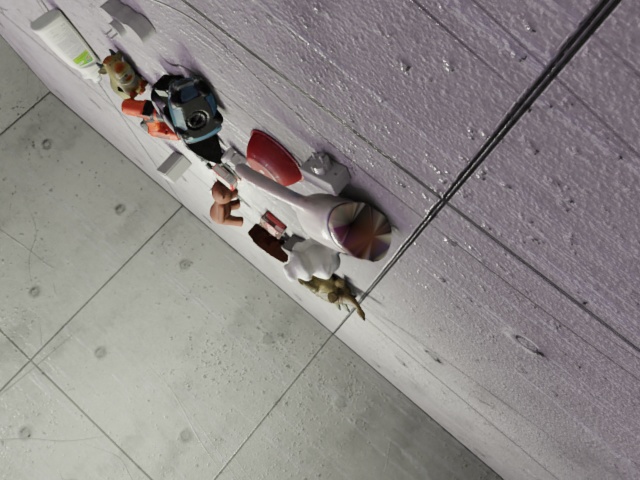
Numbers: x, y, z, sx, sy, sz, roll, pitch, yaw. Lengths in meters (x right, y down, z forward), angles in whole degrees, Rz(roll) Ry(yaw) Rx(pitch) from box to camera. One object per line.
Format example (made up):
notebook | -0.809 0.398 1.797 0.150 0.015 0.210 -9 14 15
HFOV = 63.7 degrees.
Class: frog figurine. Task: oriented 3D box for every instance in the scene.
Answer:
frog figurine | -0.023 0.062 1.429 0.137 0.161 0.121 40 -12 2

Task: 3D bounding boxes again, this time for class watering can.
watering can | 0.003 -0.052 1.024 0.344 0.104 0.226 28 -3 -31
